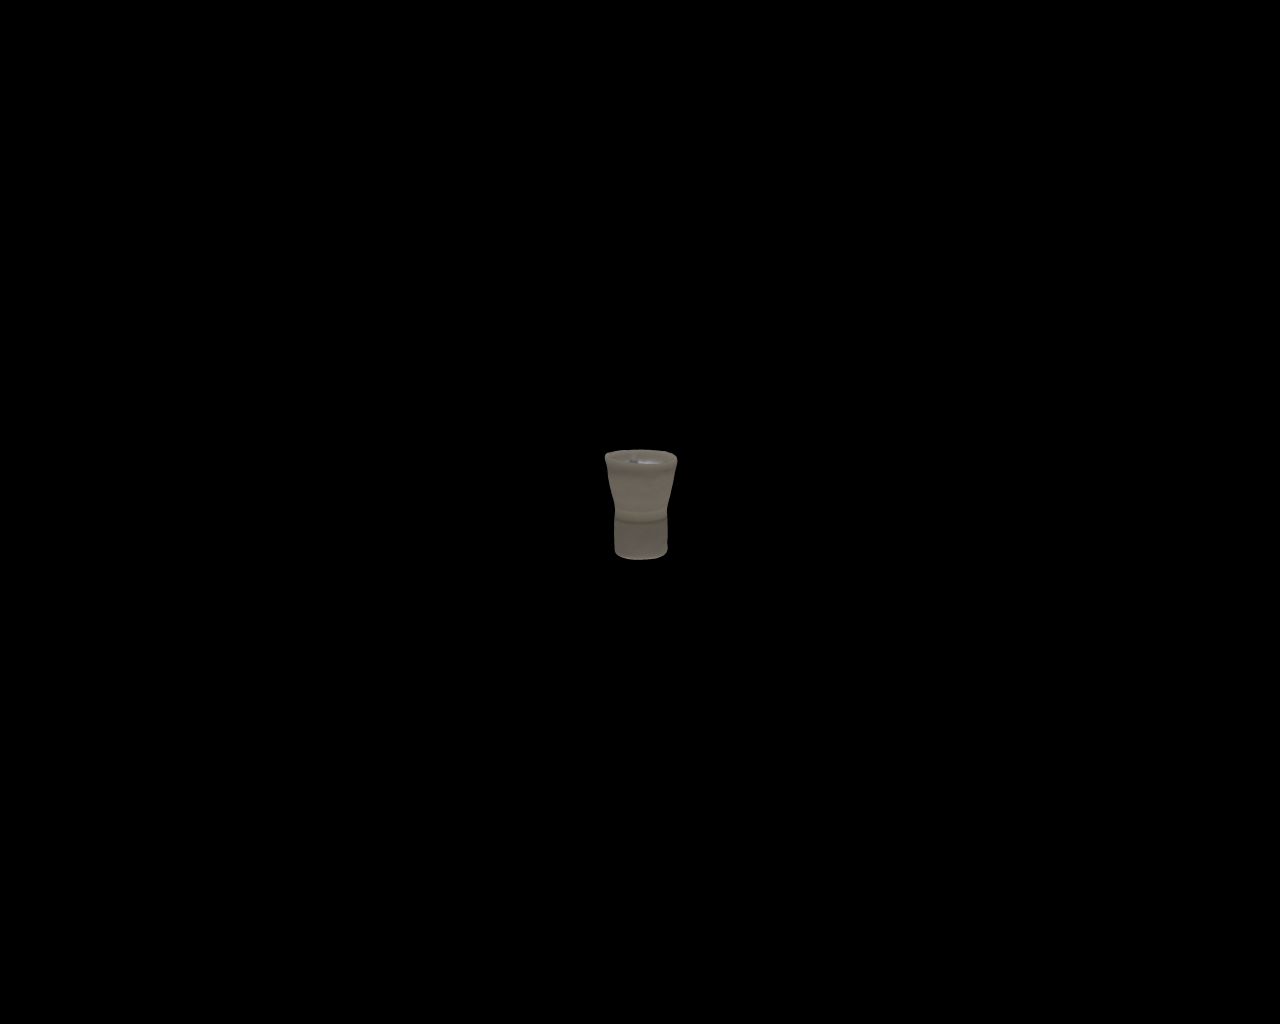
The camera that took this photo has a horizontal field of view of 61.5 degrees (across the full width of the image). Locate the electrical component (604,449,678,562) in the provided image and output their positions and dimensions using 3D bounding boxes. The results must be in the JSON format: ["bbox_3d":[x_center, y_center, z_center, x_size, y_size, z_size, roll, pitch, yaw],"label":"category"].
[{"bbox_3d":[0.001,-0.003,0.650,0.044,0.065,0.044,0,14,0],"label":"electrical component"}]
